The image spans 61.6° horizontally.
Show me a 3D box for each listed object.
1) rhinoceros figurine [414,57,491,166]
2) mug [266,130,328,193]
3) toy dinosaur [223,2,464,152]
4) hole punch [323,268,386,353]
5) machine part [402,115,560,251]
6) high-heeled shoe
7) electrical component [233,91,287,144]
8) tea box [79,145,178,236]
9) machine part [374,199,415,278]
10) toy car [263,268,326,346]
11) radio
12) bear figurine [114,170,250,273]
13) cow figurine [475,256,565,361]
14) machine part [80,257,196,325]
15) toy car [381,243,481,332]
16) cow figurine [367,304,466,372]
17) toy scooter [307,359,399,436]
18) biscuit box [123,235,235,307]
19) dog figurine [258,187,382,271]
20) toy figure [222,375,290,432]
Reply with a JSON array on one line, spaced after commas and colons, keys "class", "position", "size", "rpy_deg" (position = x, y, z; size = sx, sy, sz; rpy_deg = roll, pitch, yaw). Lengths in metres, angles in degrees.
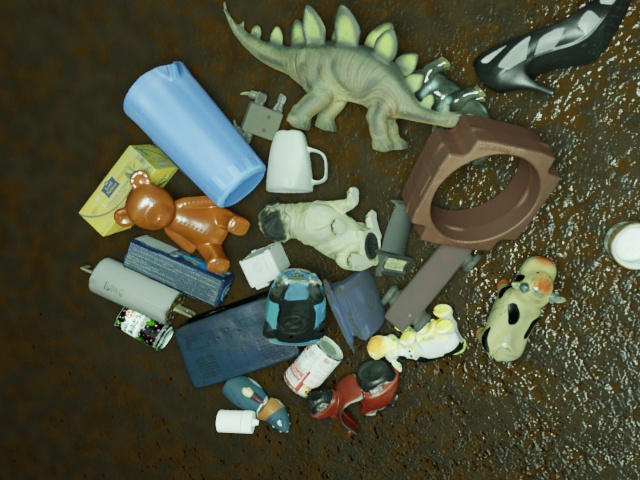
[{"class": "rhinoceros figurine", "position": [0.217, -0.208, 0.881], "size": [0.112, 0.073, 0.190], "rpy_deg": [-41, 91, 14]}, {"class": "mug", "position": [-0.042, -0.138, 0.941], "size": [0.110, 0.081, 0.107], "rpy_deg": [-2, 91, 15]}, {"class": "toy dinosaur", "position": [0.024, -0.273, 0.881], "size": [0.472, 0.105, 0.198], "rpy_deg": [20, 107, 16]}, {"class": "hole punch", "position": [0.065, 0.114, 0.959], "size": [0.092, 0.116, 0.142], "rpy_deg": [-19, 98, 5]}, {"class": "machine part", "position": [0.246, -0.085, 0.843], "size": [0.201, 0.087, 0.200], "rpy_deg": [9, 130, -15]}, {"class": "high-heeled shoe", "position": [0.365, -0.326, 0.847], "size": [0.145, 0.086, 0.248], "rpy_deg": [40, 88, 31]}, {"class": "electrical component", "position": [-0.110, -0.218, 0.956], "size": [0.078, 0.045, 0.102], "rpy_deg": [10, 108, -21]}, {"class": "tea box", "position": [-0.353, -0.094, 0.997], "size": [0.068, 0.098, 0.169], "rpy_deg": [44, 107, 0]}, {"class": "machine part", "position": [0.138, -0.002, 0.944], "size": [0.084, 0.039, 0.138], "rpy_deg": [7, 98, -36]}, {"class": "toy car", "position": [-0.044, 0.103, 0.927], "size": [0.109, 0.103, 0.161], "rpy_deg": [0, 128, -4]}, {"class": "radio", "position": [-0.155, 0.186, 1.033], "size": [0.230, 0.073, 0.131], "rpy_deg": [-21, 96, 12]}, {"class": "bear figurine", "position": [-0.244, -0.035, 0.938], "size": [0.132, 0.195, 0.120], "rpy_deg": [40, 103, 47]}, {"class": "cow figurine", "position": [0.333, 0.115, 0.899], "size": [0.085, 0.127, 0.194], "rpy_deg": [21, 107, 2]}, {"class": "machine part", "position": [-0.356, 0.099, 1.047], "size": [0.243, 0.079, 0.079], "rpy_deg": [24, 105, 4]}, {"class": "toy car", "position": [0.190, 0.069, 0.933], "size": [0.089, 0.053, 0.202], "rpy_deg": [39, 87, 8]}, {"class": "cow figurine", "position": [0.174, 0.189, 0.974], "size": [0.167, 0.068, 0.098], "rpy_deg": [-22, 122, 15]}, {"class": "toy scooter", "position": [0.075, 0.307, 1.012], "size": [0.184, 0.075, 0.135], "rpy_deg": [-24, 118, 2]}, {"class": "biscuit box", "position": [-0.270, 0.059, 1.032], "size": [0.203, 0.059, 0.062], "rpy_deg": [24, 103, 5]}, {"class": "dog figurine", "position": [-0.001, -0.007, 0.966], "size": [0.191, 0.121, 0.172], "rpy_deg": [-4, 125, 38]}, {"class": "toy figure", "position": [-0.120, 0.320, 1.057], "size": [0.154, 0.064, 0.058], "rpy_deg": [32, 90, 3]}]
